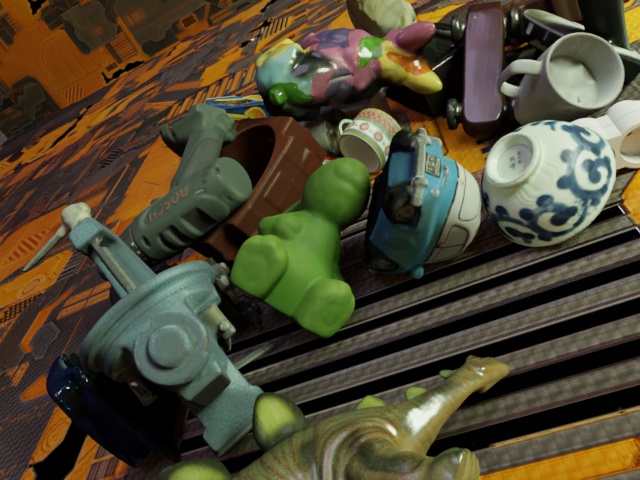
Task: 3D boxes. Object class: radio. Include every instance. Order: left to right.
[{"bbox_3d":[0.166,-0.276,0.845,0.131,0.073,0.230,-33,32,-1],"label":"radio"}]

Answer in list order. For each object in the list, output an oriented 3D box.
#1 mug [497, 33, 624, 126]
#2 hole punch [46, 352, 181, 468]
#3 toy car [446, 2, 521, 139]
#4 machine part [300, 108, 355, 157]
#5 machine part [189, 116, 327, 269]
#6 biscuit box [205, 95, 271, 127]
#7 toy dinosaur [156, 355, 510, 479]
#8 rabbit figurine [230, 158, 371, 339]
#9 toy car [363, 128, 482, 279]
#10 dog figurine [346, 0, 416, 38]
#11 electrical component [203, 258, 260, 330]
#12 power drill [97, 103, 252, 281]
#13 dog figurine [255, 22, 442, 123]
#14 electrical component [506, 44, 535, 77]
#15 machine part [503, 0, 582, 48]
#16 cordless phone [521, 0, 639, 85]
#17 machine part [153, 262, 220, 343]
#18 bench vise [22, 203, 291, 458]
[{"bbox_3d":[0.244,-0.159,0.578,0.110,0.080,0.107,3,-10,-4],"label":"mug"},{"bbox_3d":[-0.203,0.152,0.518,0.092,0.142,0.116,-31,21,8],"label":"hole punch"},{"bbox_3d":[0.211,-0.219,0.690,0.089,0.053,0.202,-2,66,21],"label":"toy car"},{"bbox_3d":[-0.035,-0.154,0.846,0.243,0.079,0.079,-3,42,38],"label":"machine part"},{"bbox_3d":[-0.096,-0.062,0.721,0.202,0.087,0.201,13,68,51],"label":"machine part"},{"bbox_3d":[-0.095,-0.218,0.934,0.203,0.062,0.059,-8,32,-7],"label":"biscuit box"},{"bbox_3d":[-0.047,0.214,0.325,0.471,0.105,0.199,-36,23,-24],"label":"toy dinosaur"},{"bbox_3d":[-0.001,-0.002,0.558,0.170,0.121,0.159,-58,4,-5],"label":"rabbit figurine"},{"bbox_3d":[0.102,-0.030,0.517,0.103,0.161,0.109,11,61,-3],"label":"toy car"},{"bbox_3d":[0.075,-0.366,0.801,0.121,0.190,0.172,-25,30,11],"label":"dog figurine"},{"bbox_3d":[-0.102,0.060,0.590,0.045,0.102,0.078,-26,42,3],"label":"electrical component"},{"bbox_3d":[-0.183,-0.067,0.678,0.232,0.086,0.207,-25,38,28],"label":"power drill"},{"bbox_3d":[0.048,-0.224,0.707,0.219,0.108,0.191,8,32,39],"label":"dog figurine"},{"bbox_3d":[0.296,-0.248,0.740,0.094,0.021,0.063,13,53,44],"label":"electrical component"},{"bbox_3d":[0.330,-0.331,0.765,0.179,0.056,0.179,-22,18,7],"label":"machine part"},{"bbox_3d":[0.282,-0.259,0.602,0.089,0.184,0.147,-33,42,6],"label":"cordless phone"},{"bbox_3d":[-0.165,0.087,0.628,0.084,0.039,0.139,-34,54,0],"label":"machine part"},{"bbox_3d":[-0.137,0.066,0.462,0.129,0.223,0.241,-43,76,-5],"label":"bench vise"}]
